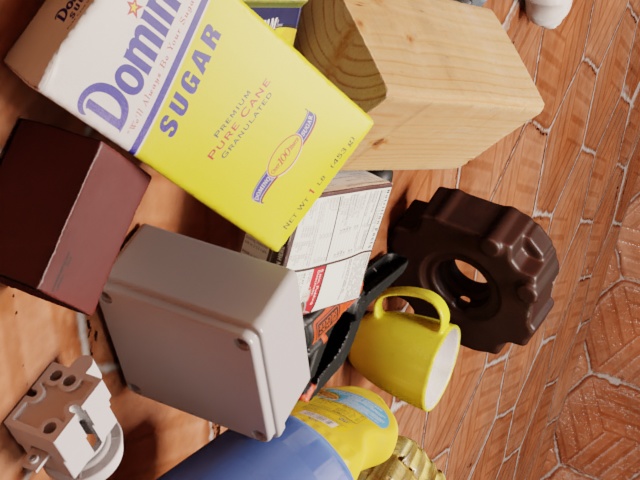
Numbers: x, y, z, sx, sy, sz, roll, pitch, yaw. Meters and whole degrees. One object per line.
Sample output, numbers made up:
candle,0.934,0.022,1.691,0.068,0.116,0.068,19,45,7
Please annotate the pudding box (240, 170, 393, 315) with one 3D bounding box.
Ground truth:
pudding box,-0.005,0.001,0.699,0.113,0.039,0.090,-13,123,-56

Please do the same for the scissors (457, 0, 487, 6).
scissors,0.118,-0.198,0.869,0.096,0.016,0.202,-18,156,-42

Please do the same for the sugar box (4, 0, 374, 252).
sugar box,-0.058,-0.073,0.533,0.093,0.048,0.176,-54,136,1

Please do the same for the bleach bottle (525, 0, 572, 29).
bleach bottle,0.242,-0.299,1.144,0.102,0.068,0.250,-64,159,-15

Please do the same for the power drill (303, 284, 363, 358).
power drill,-0.026,0.012,0.775,0.184,0.057,0.188,-42,146,-46

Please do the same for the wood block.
wood block,0.054,-0.105,0.719,0.091,0.090,0.205,-35,163,33

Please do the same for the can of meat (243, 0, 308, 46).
can of meat,-0.056,-0.105,0.606,0.101,0.057,0.084,-23,131,-61

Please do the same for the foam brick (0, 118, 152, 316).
foam brick,-0.128,-0.011,0.517,0.078,0.051,0.053,-68,156,-10

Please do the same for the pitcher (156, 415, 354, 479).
pitcher,-0.088,0.214,0.635,0.242,0.149,0.145,-34,103,-39

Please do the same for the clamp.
clamp,0.022,0.043,0.934,0.209,0.036,0.164,-57,153,-31

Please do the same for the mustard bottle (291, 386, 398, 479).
mustard bottle,0.016,0.168,0.941,0.191,0.096,0.058,-9,116,-66
